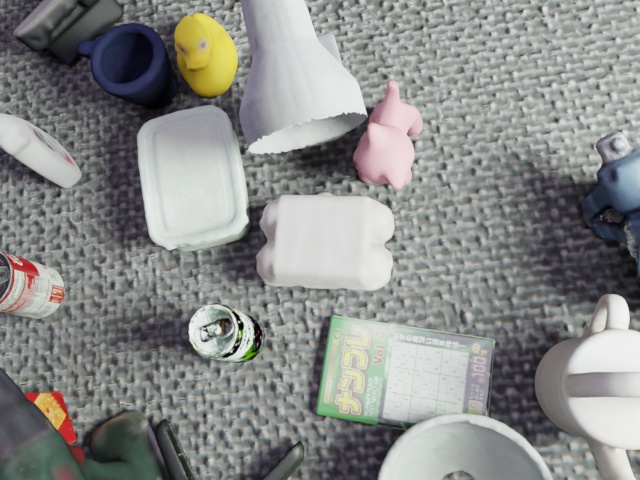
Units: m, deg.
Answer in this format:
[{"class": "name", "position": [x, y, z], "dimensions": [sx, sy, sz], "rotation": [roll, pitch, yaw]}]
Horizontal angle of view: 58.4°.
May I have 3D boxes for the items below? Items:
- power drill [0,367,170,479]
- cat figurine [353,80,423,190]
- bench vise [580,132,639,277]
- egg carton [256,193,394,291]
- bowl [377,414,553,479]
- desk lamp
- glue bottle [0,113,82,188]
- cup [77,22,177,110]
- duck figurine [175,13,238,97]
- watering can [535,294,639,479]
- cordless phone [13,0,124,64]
[{"class": "power drill", "position": [-0.230, 0.218, 0.543], "dimensions": [0.075, 0.208, 0.229], "rotation": [-33, 74, 0]}, {"class": "cat figurine", "position": [0.073, -0.109, 0.622], "dimensions": [0.067, 0.118, 0.128], "rotation": [8, 78, 11]}, {"class": "bench vise", "position": [0.317, -0.010, 0.507], "dimensions": [0.207, 0.220, 0.121], "rotation": [42, 86, 16]}, {"class": "egg carton", "position": [0.006, 0.002, 0.631], "dimensions": [0.150, 0.069, 0.107], "rotation": [1, 77, 9]}, {"class": "bowl", "position": [0.136, 0.250, 0.548], "dimensions": [0.167, 0.075, 0.167], "rotation": [-2, 76, 9]}, {"class": "desk lamp", "position": [-0.026, -0.171, 0.603], "dimensions": [0.118, 0.214, 0.203], "rotation": [-16, 74, 5]}, {"class": "glue bottle", "position": [-0.349, -0.117, 0.662], "dimensions": [0.037, 0.173, 0.078], "rotation": [-45, 74, -3]}, {"class": "cup", "position": [-0.229, -0.205, 0.705], "dimensions": [0.117, 0.095, 0.092], "rotation": [17, 80, 13]}, {"class": "duck figurine", "position": [-0.149, -0.241, 0.705], "dimensions": [0.077, 0.086, 0.104], "rotation": [-11, 75, 7]}, {"class": "watering can", "position": [0.259, 0.136, 0.494], "dimensions": [0.101, 0.194, 0.173], "rotation": [-19, 74, 4]}, {"class": "cordless phone", "position": [-0.344, -0.321, 0.704], "dimensions": [0.094, 0.185, 0.147], "rotation": [39, 85, 16]}]
